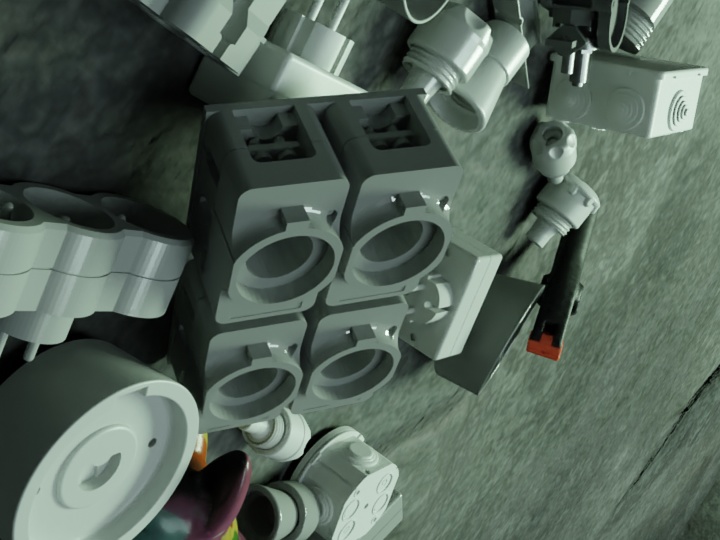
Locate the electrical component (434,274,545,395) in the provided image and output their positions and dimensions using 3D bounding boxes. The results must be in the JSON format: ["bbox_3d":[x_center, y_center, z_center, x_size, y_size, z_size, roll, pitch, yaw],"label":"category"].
[{"bbox_3d":[0.101,0.049,0.843,0.099,0.064,0.099,-52,154,-40],"label":"electrical component"}]

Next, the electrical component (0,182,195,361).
[{"bbox_3d":[-0.136,0.007,0.454,0.138,0.052,0.073,4,115,-58],"label":"electrical component"}]

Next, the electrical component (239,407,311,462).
[{"bbox_3d":[-0.058,0.102,0.686,0.035,0.035,0.061,-57,149,-2],"label":"electrical component"}]

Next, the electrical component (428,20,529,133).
[{"bbox_3d":[0.076,-0.123,0.670,0.065,0.044,0.044,-53,151,-19],"label":"electrical component"}]

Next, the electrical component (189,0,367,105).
[{"bbox_3d":[-0.027,-0.102,0.522,0.083,0.047,0.075,12,107,-60],"label":"electrical component"}]

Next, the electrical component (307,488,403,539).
[{"bbox_3d":[-0.004,0.207,0.860,0.066,0.047,0.076,-40,147,-29],"label":"electrical component"}]

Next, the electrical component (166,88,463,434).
[{"bbox_3d":[-0.028,0.005,0.529,0.105,0.060,0.186,-9,143,-23],"label":"electrical component"}]

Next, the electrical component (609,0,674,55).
[{"bbox_3d":[0.204,-0.196,0.795,0.081,0.043,0.043,-56,151,-4],"label":"electrical component"}]

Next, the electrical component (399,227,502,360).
[{"bbox_3d":[0.050,0.018,0.759,0.076,0.047,0.083,-8,124,-54],"label":"electrical component"}]

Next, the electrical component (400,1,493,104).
[{"bbox_3d":[0.045,-0.121,0.621,0.062,0.043,0.043,-55,151,-3],"label":"electrical component"}]

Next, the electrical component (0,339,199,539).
[{"bbox_3d":[-0.138,0.084,0.517,0.108,0.060,0.108,-38,146,-32],"label":"electrical component"}]

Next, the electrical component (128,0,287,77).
[{"bbox_3d":[-0.061,-0.122,0.441,0.057,0.058,0.078,-56,151,2],"label":"electrical component"}]

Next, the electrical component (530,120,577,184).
[{"bbox_3d":[0.149,-0.087,0.826,0.035,0.035,0.061,-50,153,-15],"label":"electrical component"}]

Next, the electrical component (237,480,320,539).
[{"bbox_3d":[-0.059,0.168,0.738,0.055,0.045,0.045,14,106,-61],"label":"electrical component"}]

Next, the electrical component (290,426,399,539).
[{"bbox_3d":[-0.014,0.160,0.794,0.080,0.051,0.080,-38,146,-32],"label":"electrical component"}]

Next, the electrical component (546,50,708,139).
[{"bbox_3d":[0.194,-0.130,0.789,0.100,0.100,0.048,-17,119,-50],"label":"electrical component"}]

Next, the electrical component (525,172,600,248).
[{"bbox_3d":[0.160,-0.047,0.873,0.062,0.048,0.048,-52,152,3],"label":"electrical component"}]

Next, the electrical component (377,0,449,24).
[{"bbox_3d":[0.029,-0.174,0.522,0.099,0.064,0.099,-38,146,-32],"label":"electrical component"}]
